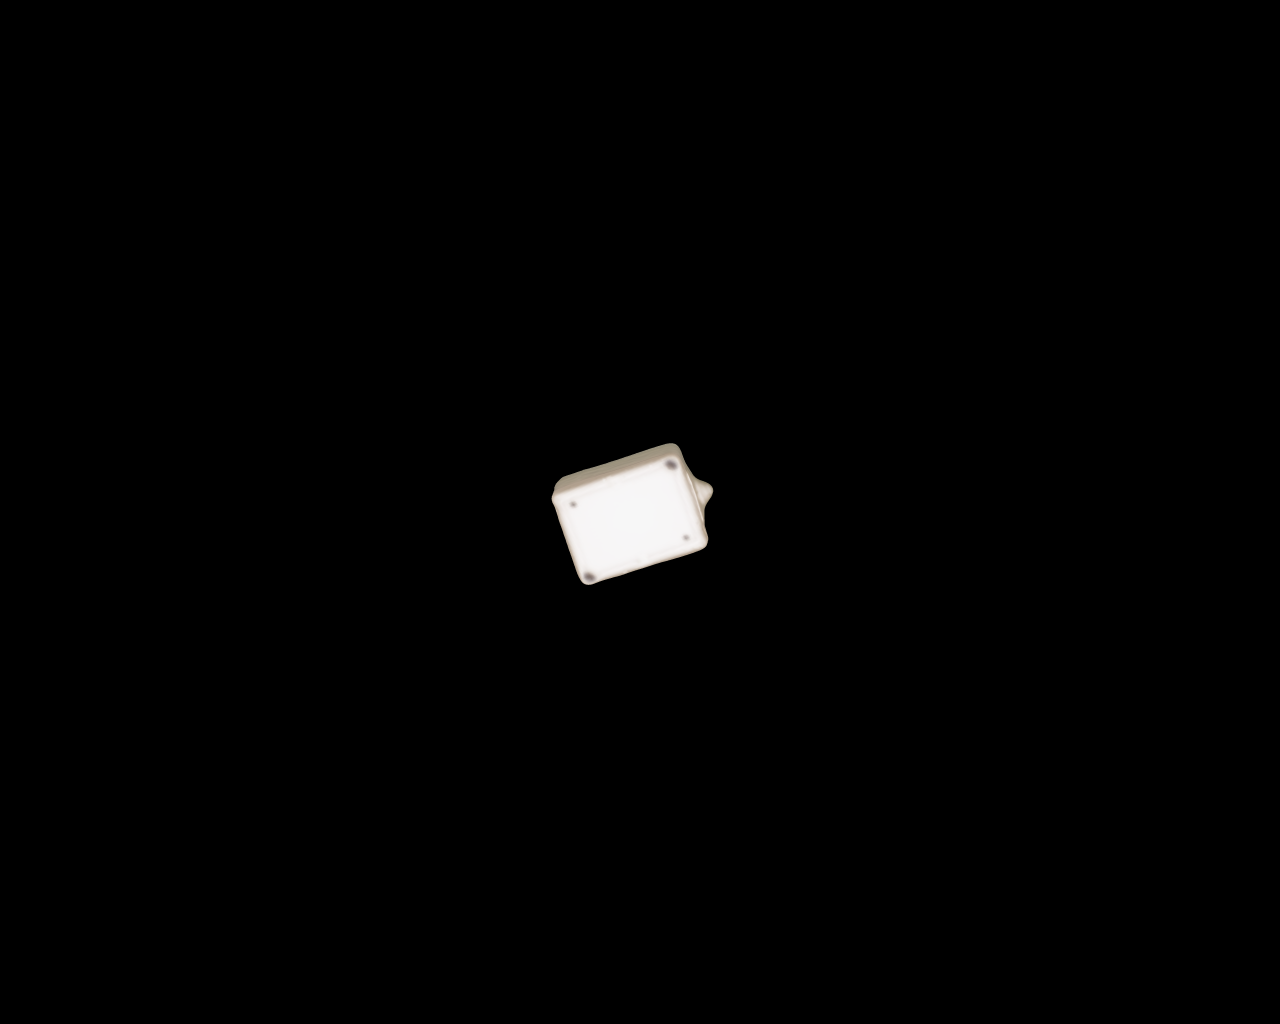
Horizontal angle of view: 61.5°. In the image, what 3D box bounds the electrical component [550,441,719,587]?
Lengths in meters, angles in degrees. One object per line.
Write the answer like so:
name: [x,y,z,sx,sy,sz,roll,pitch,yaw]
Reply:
electrical component: [0.001,-0.003,0.650,0.096,0.061,0.061,-18,11,4]
